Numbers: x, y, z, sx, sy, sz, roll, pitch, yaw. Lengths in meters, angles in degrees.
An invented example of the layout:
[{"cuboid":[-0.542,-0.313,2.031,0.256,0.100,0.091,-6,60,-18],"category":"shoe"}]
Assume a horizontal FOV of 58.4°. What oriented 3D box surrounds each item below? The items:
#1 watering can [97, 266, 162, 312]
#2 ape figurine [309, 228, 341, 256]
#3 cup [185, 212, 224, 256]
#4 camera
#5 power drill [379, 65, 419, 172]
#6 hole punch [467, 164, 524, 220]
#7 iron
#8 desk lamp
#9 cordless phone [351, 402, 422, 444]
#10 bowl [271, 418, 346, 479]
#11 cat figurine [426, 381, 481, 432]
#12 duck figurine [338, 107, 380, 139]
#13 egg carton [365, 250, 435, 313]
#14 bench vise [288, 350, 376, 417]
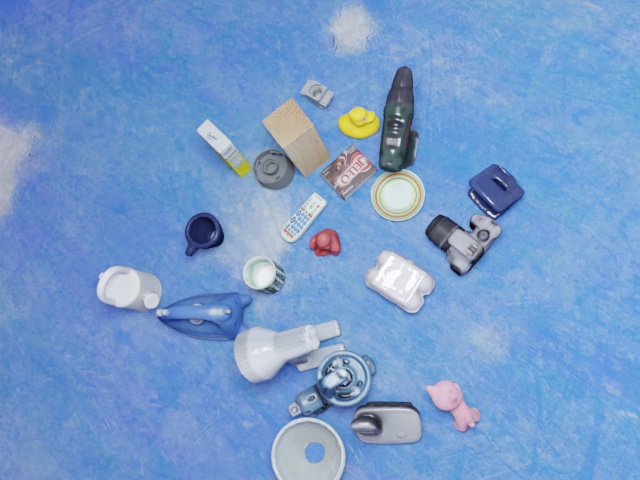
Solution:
[{"cuboid":[-0.467,0.117,1.395,0.172,0.194,0.101,0,78,12],"category":"watering can"},{"cuboid":[0.013,0.005,1.373,0.077,0.092,0.076,32,86,17],"category":"ape figurine"},{"cuboid":[-0.285,-0.003,1.435,0.091,0.095,0.118,31,86,16],"category":"cup"},{"cuboid":[0.320,-0.011,1.308,0.136,0.101,0.143,40,88,17],"category":"camera"},{"cuboid":[0.184,-0.257,1.333,0.075,0.209,0.230,7,79,14],"category":"power drill"},{"cuboid":[0.404,-0.119,1.319,0.101,0.091,0.108,-42,73,1],"category":"hole punch"},{"cuboid":[-0.300,0.179,1.374,0.258,0.141,0.119,-3,77,11],"category":"iron"},{"cuboid":[-0.063,0.238,1.274,0.203,0.214,0.118,-17,75,8],"category":"desk lamp"},{"cuboid":[0.139,0.393,1.213,0.147,0.185,0.094,-7,76,10],"category":"cordless phone"},{"cuboid":[-0.021,0.482,1.285,0.167,0.075,0.167,-2,77,11],"category":"bowl"},{"cuboid":[0.286,0.351,1.227,0.067,0.118,0.127,-40,73,1],"category":"cat figurine"},{"cuboid":[0.093,-0.301,1.425,0.104,0.086,0.077,2,78,12],"category":"duck figurine"},{"cuboid":[0.186,0.094,1.329,0.150,0.069,0.107,32,86,16],"category":"egg carton"},{"cuboid":[0.025,0.327,1.233,0.121,0.220,0.207,39,88,17],"category":"bench vise"}]
